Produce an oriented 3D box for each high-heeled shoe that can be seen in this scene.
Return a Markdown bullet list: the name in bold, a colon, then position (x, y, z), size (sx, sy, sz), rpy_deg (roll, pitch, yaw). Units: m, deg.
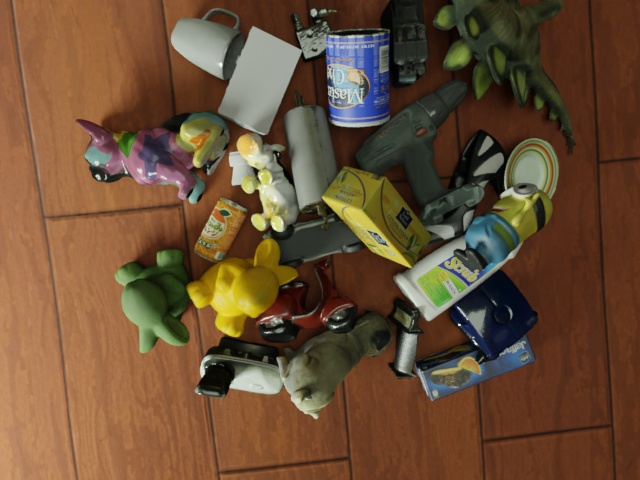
- **high-heeled shoe**: position (0.218, -0.084, 0.930), size (0.249, 0.086, 0.145), rpy_deg (-25, 97, -8)

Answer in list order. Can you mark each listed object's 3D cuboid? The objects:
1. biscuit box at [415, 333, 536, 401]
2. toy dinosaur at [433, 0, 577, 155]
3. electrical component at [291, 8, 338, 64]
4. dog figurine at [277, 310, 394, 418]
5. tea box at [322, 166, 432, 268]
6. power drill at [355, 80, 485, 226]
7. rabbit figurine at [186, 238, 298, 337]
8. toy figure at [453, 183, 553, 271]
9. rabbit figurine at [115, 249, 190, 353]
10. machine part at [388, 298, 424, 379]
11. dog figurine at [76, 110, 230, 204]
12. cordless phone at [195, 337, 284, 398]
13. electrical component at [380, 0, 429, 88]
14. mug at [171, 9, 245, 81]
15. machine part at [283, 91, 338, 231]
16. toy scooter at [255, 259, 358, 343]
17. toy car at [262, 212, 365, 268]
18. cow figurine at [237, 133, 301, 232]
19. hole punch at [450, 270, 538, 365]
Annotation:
- **biscuit box**: position (0.279, 0.219, 0.968), size (0.203, 0.059, 0.062), rpy_deg (-21, 95, -1)
- **toy dinosaur**: position (0.303, -0.326, 0.881), size (0.471, 0.105, 0.198), rpy_deg (33, 78, -22)
- **electrical component**: position (-0.001, -0.346, 0.917), size (0.078, 0.045, 0.102), rpy_deg (-14, 95, -3)
- **dog figurine**: position (0.037, 0.197, 0.906), size (0.190, 0.172, 0.121), rpy_deg (-31, 106, 7)
- **tea box**: position (0.093, -0.035, 0.856), size (0.068, 0.098, 0.169), rpy_deg (-54, 130, -10)
- **power drill**: position (0.187, -0.142, 0.894), size (0.232, 0.086, 0.207), rpy_deg (-30, 71, 6)
- **rabbit figurine**: position (-0.111, 0.080, 0.865), size (0.162, 0.173, 0.121), rpy_deg (-37, 101, -21)
- **toy figure**: position (0.304, -0.019, 0.886), size (0.180, 0.082, 0.089), rpy_deg (-45, 129, -13)
- **rabbit figurine**: position (-0.280, 0.103, 0.879), size (0.121, 0.170, 0.159), rpy_deg (-11, 94, -1)
- **machine part**: position (0.151, 0.177, 0.958), size (0.039, 0.084, 0.138), rpy_deg (-6, 105, -27)
- **dog figurine**: position (-0.282, -0.161, 0.892), size (0.219, 0.108, 0.191), rpy_deg (28, 94, -2)
- **cordless phone**: position (-0.130, 0.228, 0.890), size (0.147, 0.184, 0.088), rpy_deg (12, 90, -3)
- **electrical component**: position (0.138, -0.325, 0.890), size (0.058, 0.115, 0.134), rpy_deg (-5, 93, 0)
- **mug**: position (-0.186, -0.336, 0.895), size (0.107, 0.081, 0.109), rpy_deg (22, 92, 3)
- **machine part**: position (-0.012, -0.133, 0.898), size (0.079, 0.079, 0.243), rpy_deg (-12, 79, -2)
- **toy scooter**: position (-0.026, 0.102, 0.933), size (0.184, 0.075, 0.135), rpy_deg (-11, 62, 14)
- **toy car**: position (-0.002, -0.003, 0.941), size (0.202, 0.056, 0.073), rpy_deg (-15, 102, 0)
- **cow figurine**: position (-0.080, -0.103, 0.904), size (0.068, 0.098, 0.167), rpy_deg (-4, 107, 34)
- **hole punch**: position (0.298, 0.127, 0.920), size (0.142, 0.092, 0.116), rpy_deg (-35, 63, -11)
